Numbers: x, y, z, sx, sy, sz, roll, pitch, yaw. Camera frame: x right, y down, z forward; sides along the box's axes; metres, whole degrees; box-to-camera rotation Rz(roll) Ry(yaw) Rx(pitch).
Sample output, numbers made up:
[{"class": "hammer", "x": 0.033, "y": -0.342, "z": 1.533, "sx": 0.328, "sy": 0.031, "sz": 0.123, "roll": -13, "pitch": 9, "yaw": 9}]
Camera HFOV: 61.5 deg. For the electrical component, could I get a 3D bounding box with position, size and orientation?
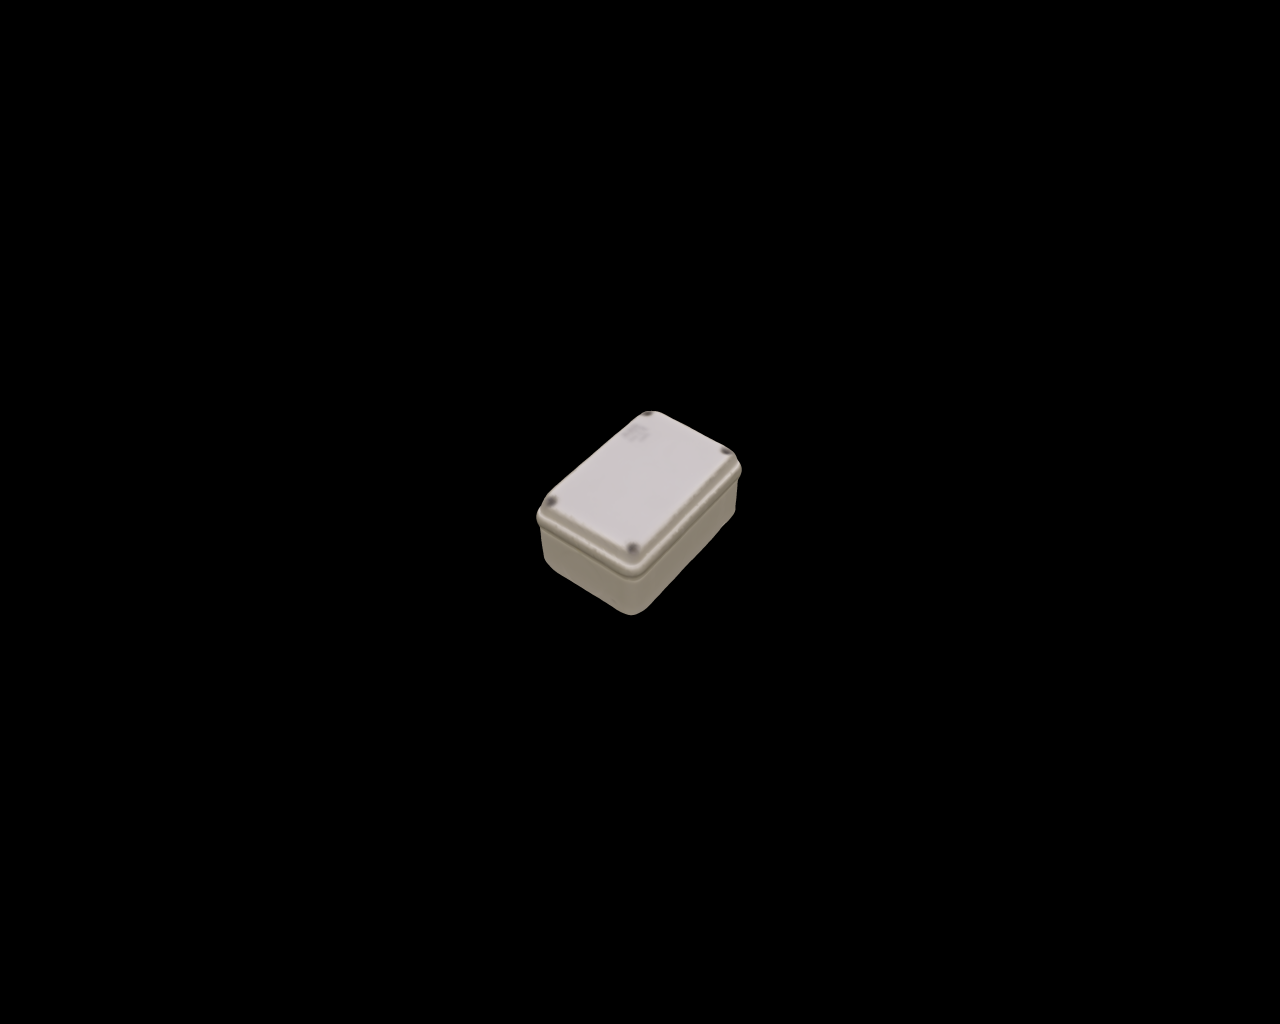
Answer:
[{"class": "electrical component", "x": 0.001, "y": -0.003, "z": 0.650, "sx": 0.078, "sy": 0.057, "sz": 0.113, "roll": 30, "pitch": 54, "yaw": 24}]
